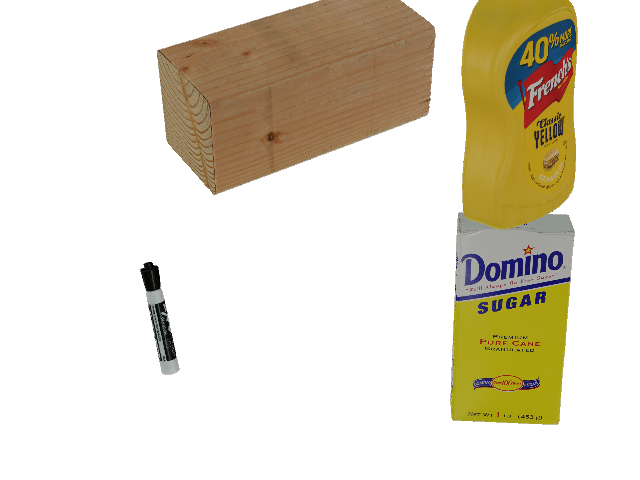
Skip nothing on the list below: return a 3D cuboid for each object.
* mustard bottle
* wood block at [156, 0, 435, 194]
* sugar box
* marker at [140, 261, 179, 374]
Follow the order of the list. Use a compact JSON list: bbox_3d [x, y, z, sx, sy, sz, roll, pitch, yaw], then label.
[{"bbox_3d":[0.135,-0.110,0.719,0.096,0.192,0.058,-26,34,-34],"label":"mustard bottle"},{"bbox_3d":[-0.017,-0.127,0.869,0.205,0.091,0.090,-22,46,-24],"label":"wood block"},{"bbox_3d":[0.157,0.066,0.886,0.093,0.176,0.048,1,23,6],"label":"sugar box"},{"bbox_3d":[-0.167,0.080,1.107,0.020,0.121,0.020,-9,15,2],"label":"marker"}]
